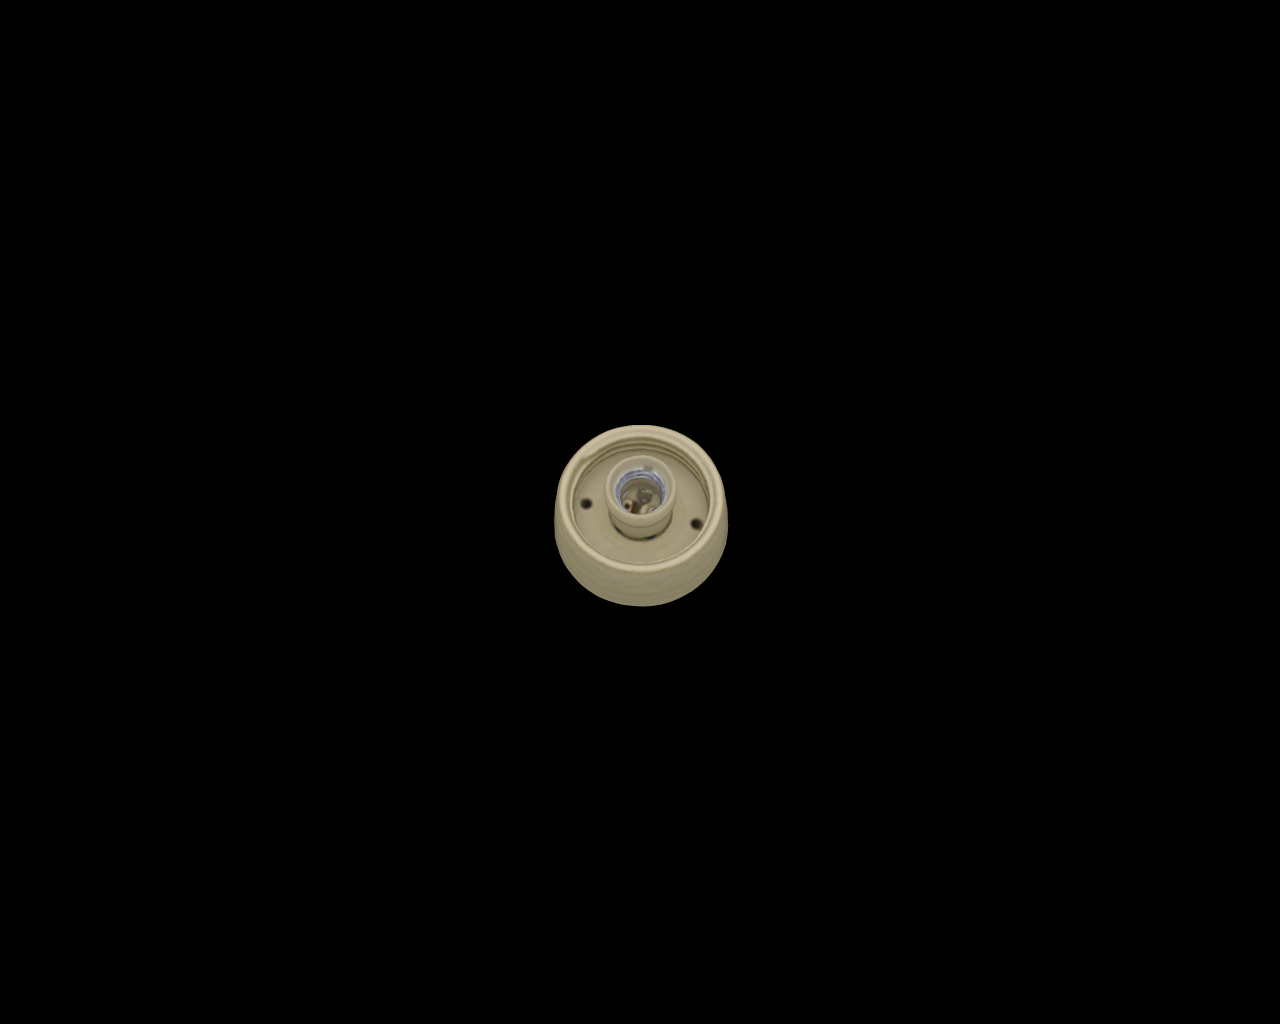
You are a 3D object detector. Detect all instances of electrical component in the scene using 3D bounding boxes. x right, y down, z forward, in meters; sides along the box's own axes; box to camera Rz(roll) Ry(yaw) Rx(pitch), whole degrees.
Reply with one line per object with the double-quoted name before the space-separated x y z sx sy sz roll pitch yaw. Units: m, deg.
"electrical component" 0.001 -0.003 0.650 0.108 0.108 0.060 0 -25 0
